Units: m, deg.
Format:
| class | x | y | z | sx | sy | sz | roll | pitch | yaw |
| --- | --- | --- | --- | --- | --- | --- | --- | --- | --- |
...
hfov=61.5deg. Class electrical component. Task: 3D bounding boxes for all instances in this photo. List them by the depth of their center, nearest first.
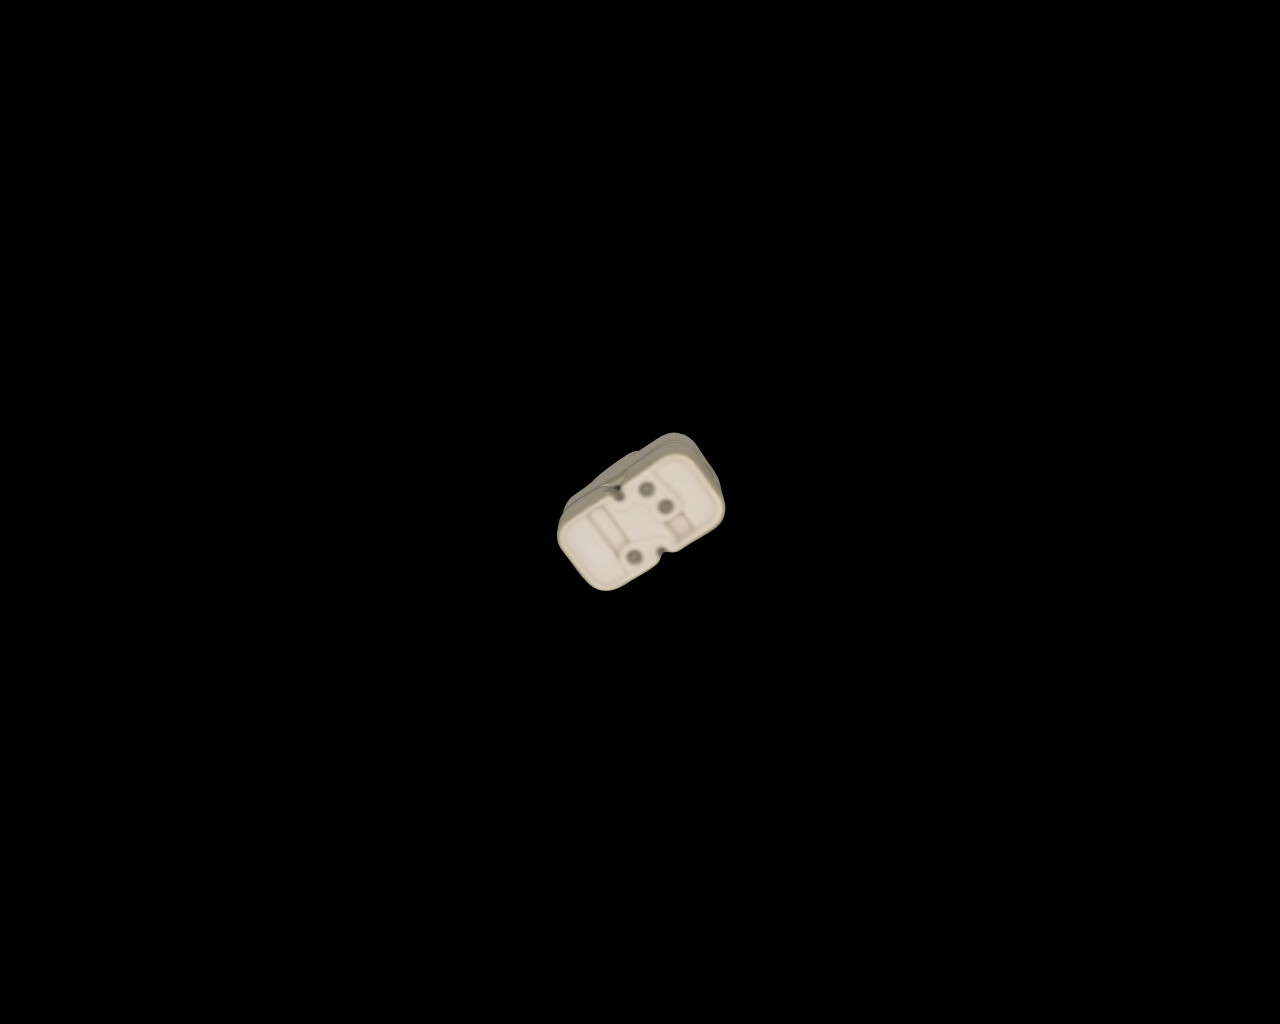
| class | x | y | z | sx | sy | sz | roll | pitch | yaw |
| --- | --- | --- | --- | --- | --- | --- | --- | --- | --- |
| electrical component | 0.001 | -0.003 | 0.650 | 0.095 | 0.053 | 0.059 | -33 | 16 | 11 |
